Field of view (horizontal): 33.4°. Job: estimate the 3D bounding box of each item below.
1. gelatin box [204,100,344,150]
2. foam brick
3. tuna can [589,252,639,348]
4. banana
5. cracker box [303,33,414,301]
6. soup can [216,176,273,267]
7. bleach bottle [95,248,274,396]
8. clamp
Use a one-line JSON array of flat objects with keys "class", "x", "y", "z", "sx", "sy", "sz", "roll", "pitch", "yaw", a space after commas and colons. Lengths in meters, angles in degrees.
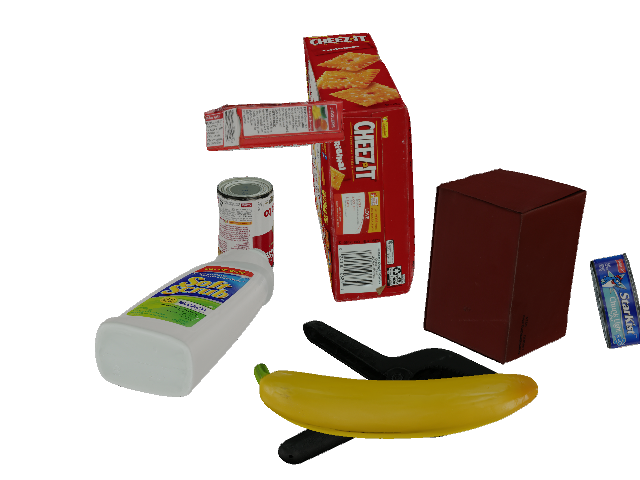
[{"class": "gelatin box", "x": -0.033, "y": -0.078, "z": 0.721, "sx": 0.073, "sy": 0.030, "sz": 0.089, "roll": -5, "pitch": 5, "yaw": -19}, {"class": "foam brick", "x": 0.087, "y": 0.010, "z": 0.513, "sx": 0.052, "sy": 0.078, "sz": 0.051, "roll": -16, "pitch": 28, "yaw": -41}, {"class": "tuna can", "x": 0.275, "y": 0.057, "z": 0.990, "sx": 0.034, "sy": 0.086, "sz": 0.086, "roll": -11, "pitch": -2, "yaw": 12}, {"class": "banana", "x": 0.041, "y": 0.102, "z": 0.702, "sx": 0.198, "sy": 0.037, "sz": 0.069, "roll": 3, "pitch": 31, "yaw": 14}, {"class": "cracker box", "x": 0.031, "y": -0.071, "z": 0.916, "sx": 0.072, "sy": 0.164, "sz": 0.213, "roll": -5, "pitch": 26, "yaw": -2}, {"class": "soup can", "x": -0.089, "y": -0.017, "z": 1.262, "sx": 0.068, "sy": 0.102, "sz": 0.068, "roll": 1, "pitch": 25, "yaw": -1}, {"class": "bleach bottle", "x": -0.118, "y": 0.064, "z": 1.059, "sx": 0.103, "sy": 0.068, "sz": 0.250, "roll": 11, "pitch": 24, "yaw": 16}, {"class": "clamp", "x": 0.065, "y": 0.145, "z": 0.977, "sx": 0.210, "sy": 0.036, "sz": 0.164, "roll": 5, "pitch": 44, "yaw": 16}]
